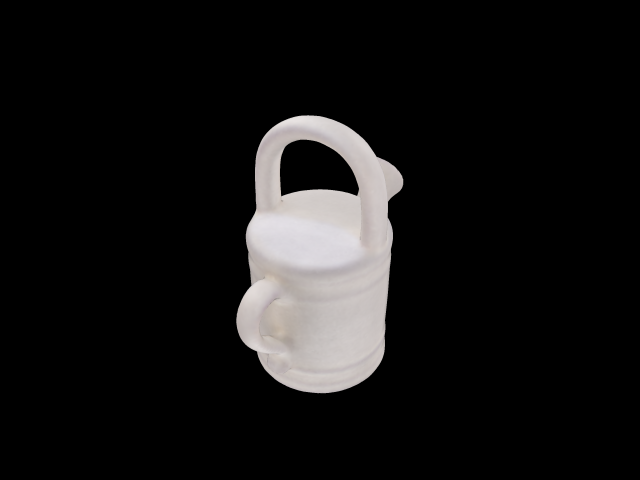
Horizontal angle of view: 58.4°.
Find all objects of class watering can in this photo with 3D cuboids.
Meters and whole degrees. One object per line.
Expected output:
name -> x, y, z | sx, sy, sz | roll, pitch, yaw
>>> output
watering can -> 0.002, 0.001, 0.401 | 0.100, 0.194, 0.173 | 6, 37, 9
